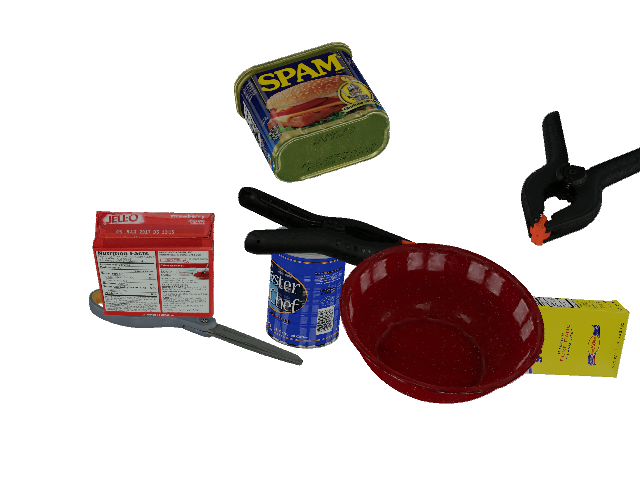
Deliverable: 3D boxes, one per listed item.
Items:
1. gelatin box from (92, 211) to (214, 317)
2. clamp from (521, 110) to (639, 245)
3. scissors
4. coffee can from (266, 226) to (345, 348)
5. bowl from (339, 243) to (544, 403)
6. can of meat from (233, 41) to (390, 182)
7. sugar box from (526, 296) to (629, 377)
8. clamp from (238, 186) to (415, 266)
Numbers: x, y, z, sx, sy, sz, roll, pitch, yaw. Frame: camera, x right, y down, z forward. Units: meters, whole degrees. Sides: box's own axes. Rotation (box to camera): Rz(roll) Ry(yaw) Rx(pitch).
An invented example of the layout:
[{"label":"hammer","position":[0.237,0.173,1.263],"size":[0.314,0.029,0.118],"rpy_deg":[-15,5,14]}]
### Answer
[{"label":"gelatin box","position":[-0.104,0.016,0.681],"size":[0.073,0.030,0.089],"rpy_deg":[1,-33,-5]},{"label":"clamp","position":[0.248,-0.067,1.087],"size":[0.120,0.039,0.171],"rpy_deg":[29,55,31]},{"label":"scissors","position":[-0.105,0.065,0.956],"size":[0.202,0.016,0.096],"rpy_deg":[11,28,6]},{"label":"coffee can","position":[-0.019,0.060,1.444],"size":[0.103,0.140,0.103],"rpy_deg":[4,24,-2]},{"label":"bowl","position":[0.092,0.075,0.847],"size":[0.162,0.055,0.162],"rpy_deg":[4,41,-4]},{"label":"can of meat","position":[-0.006,-0.099,0.837],"size":[0.102,0.084,0.057],"rpy_deg":[-19,-36,-12]},{"label":"sugar box","position":[0.287,0.119,1.329],"size":[0.176,0.093,0.048],"rpy_deg":[2,18,-10]},{"label":"clamp","position":[0.005,-0.002,1.183],"size":[0.210,0.036,0.164],"rpy_deg":[15,20,-5]}]
